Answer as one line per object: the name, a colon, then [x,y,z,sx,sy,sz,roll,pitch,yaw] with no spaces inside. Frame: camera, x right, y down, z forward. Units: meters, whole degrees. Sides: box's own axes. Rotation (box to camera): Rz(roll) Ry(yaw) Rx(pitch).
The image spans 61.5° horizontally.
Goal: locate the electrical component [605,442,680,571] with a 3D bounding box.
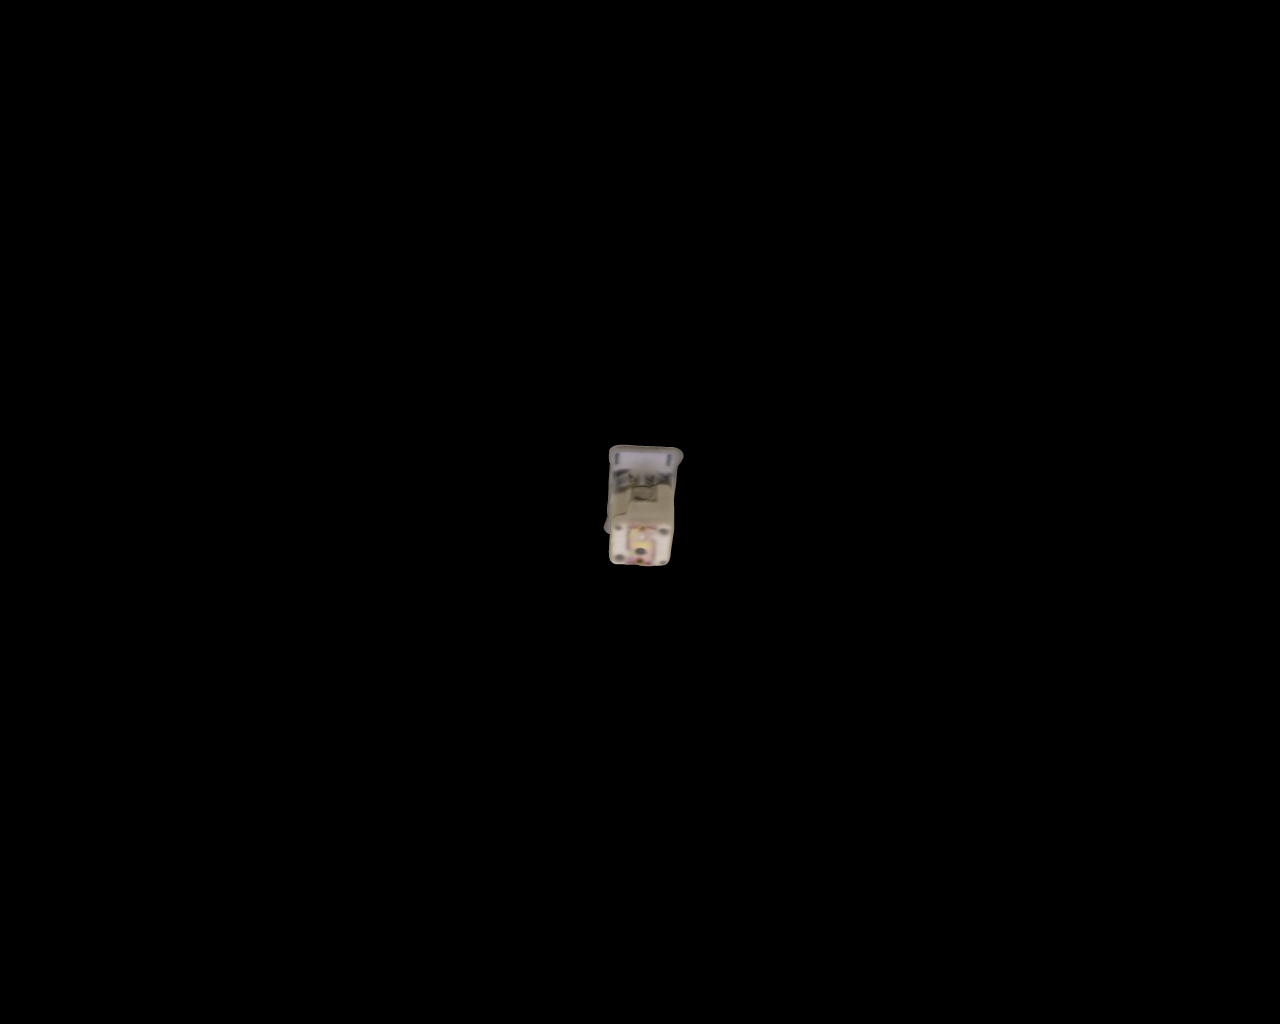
electrical component: [0.001,-0.003,0.650,0.042,0.064,0.080,2,-40,-2]
